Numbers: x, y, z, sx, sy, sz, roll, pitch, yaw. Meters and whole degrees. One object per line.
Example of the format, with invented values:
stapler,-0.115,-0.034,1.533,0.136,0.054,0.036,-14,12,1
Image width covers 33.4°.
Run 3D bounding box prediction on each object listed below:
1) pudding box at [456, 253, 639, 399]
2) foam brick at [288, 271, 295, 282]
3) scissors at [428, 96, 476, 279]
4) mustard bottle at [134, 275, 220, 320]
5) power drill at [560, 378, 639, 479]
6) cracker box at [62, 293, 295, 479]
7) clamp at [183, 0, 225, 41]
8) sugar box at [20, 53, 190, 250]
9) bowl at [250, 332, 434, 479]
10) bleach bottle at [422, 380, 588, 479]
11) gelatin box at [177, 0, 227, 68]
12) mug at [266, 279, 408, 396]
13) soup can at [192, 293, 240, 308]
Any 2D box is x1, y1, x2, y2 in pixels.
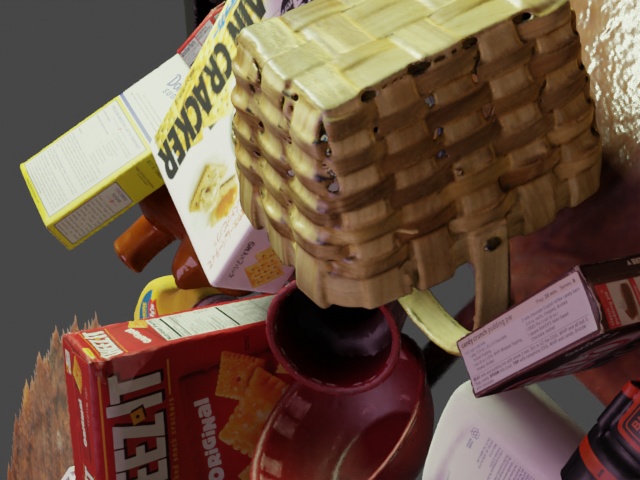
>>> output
pudding box,0.138,0.043,0.552,0.114,0.089,0.039,-47,58,54
foam brick,-0.005,0.001,0.823,0.078,0.052,0.051,48,138,43
scissors,0.089,-0.027,0.687,0.202,0.016,0.096,53,142,37
mustard bottle,-0.143,0.085,1.083,0.192,0.058,0.096,5,108,60
power drill,0.192,0.144,0.479,0.188,0.057,0.185,49,118,37
cracker box,-0.083,0.139,0.839,0.072,0.213,0.164,24,120,57
clamp,-0.080,-0.226,0.887,0.164,0.036,0.210,61,149,14
sugar box,-0.169,-0.078,0.930,0.093,0.176,0.048,55,177,40
bowl,0.026,0.144,0.762,0.055,0.162,0.162,44,162,-25
bleach bottle,0.160,0.184,0.590,0.251,0.067,0.103,46,137,41
gelatin box,-0.068,-0.142,0.875,0.089,0.030,0.073,51,149,-6
mug,0.016,0.036,0.735,0.093,0.081,0.117,-6,114,21
soup can,-0.074,0.088,0.942,0.102,0.068,0.068,-164,67,-66
